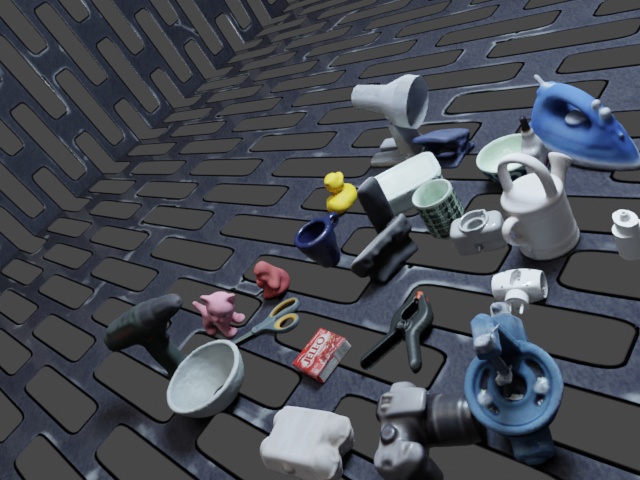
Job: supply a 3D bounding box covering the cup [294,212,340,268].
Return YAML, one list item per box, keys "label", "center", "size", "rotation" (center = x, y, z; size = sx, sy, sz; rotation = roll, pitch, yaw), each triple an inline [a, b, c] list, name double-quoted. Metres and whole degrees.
- label: "cup"
  center: [0.011, 0.004, 1.251]
  size: [0.118, 0.095, 0.091]
  rotation: [-46, 34, -18]

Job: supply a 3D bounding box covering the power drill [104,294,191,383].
- label: "power drill"
  center: [-0.322, 0.206, 1.182]
  size: [0.229, 0.209, 0.075]
  rotation: [-19, 36, 24]

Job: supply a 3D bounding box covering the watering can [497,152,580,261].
- label: "watering can"
  center: [0.354, -0.072, 0.945]
  size: [0.100, 0.194, 0.173]
  rotation: [-4, 43, 39]

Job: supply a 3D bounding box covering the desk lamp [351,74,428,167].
- label: "desk lamp"
  center: [0.177, -0.287, 1.370]
  size: [0.202, 0.214, 0.118]
  rotation: [1, 47, 43]

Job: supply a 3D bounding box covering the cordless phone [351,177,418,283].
- label: "cordless phone"
  center: [0.098, -0.021, 1.120]
  size: [0.148, 0.185, 0.093]
  rotation: [-47, 34, -18]

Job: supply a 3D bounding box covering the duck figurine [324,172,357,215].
- label: "duck figurine"
  center: [0.039, -0.120, 1.398]
  size: [0.077, 0.086, 0.105]
  rotation: [-7, 41, 36]

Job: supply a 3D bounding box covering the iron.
- label: "iron"
  center: [0.492, -0.229, 1.075]
  size: [0.118, 0.142, 0.257]
  rotation: [-35, 32, -1]

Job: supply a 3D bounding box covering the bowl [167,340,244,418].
- label: "bowl"
  center: [-0.208, 0.280, 1.107]
  size: [0.167, 0.075, 0.167]
  rotation: [-24, 34, 17]

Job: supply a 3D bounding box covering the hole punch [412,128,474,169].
- label: "hole punch"
  center: [0.281, -0.225, 1.311]
  size: [0.108, 0.091, 0.101]
  rotation: [8, 52, 47]

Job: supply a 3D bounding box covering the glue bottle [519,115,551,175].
- label: "glue bottle"
  center: [0.391, -0.153, 1.038]
  size: [0.037, 0.173, 0.078]
  rotation: [-6, 42, 37]

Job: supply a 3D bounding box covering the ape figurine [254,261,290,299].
- label: "ape figurine"
  center: [-0.113, 0.084, 1.263]
  size: [0.076, 0.092, 0.077]
  rotation: [-38, 32, -5]

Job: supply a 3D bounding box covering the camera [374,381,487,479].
- label: "camera"
  center: [0.150, 0.258, 0.785]
  size: [0.136, 0.101, 0.143]
  rotation: [-15, 37, 29]

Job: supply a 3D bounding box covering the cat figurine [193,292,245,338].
- label: "cat figurine"
  center: [-0.226, 0.152, 1.251]
  size: [0.127, 0.118, 0.067]
  rotation: [-4, 44, 40]

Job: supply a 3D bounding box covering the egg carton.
- label: "egg carton"
  center: [-0.022, 0.319, 0.892]
  size: [0.149, 0.070, 0.107]
  rotation: [-6, 42, 37]

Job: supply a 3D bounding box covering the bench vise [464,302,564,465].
- label: "bench vise"
  center: [0.227, 0.153, 0.741]
  size: [0.121, 0.220, 0.207]
  rotation: [-30, 32, 8]
